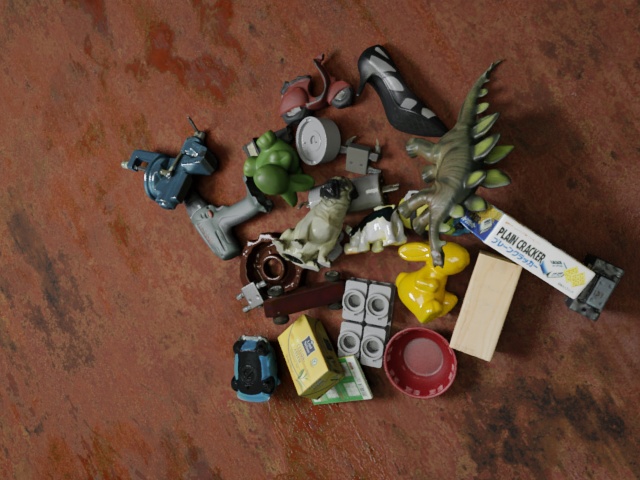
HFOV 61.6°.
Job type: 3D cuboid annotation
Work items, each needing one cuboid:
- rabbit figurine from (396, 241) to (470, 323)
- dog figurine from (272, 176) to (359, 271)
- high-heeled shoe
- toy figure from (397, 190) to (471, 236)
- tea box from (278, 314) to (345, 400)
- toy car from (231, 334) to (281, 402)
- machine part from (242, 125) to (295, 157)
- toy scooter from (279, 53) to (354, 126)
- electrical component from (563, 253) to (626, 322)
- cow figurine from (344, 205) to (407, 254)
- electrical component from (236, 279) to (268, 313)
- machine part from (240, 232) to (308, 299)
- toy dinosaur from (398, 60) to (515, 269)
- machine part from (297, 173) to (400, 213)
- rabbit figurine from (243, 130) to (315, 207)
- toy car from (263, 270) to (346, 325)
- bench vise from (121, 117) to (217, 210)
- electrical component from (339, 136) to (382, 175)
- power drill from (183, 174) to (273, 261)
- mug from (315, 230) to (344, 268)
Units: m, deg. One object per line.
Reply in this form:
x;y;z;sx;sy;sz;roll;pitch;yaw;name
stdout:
0.247;0.067;1.148;0.162;0.122;0.173;55;130;31;rabbit figurine
-0.005;-0.041;1.174;0.172;0.121;0.190;-2;55;52;dog figurine
0.189;-0.327;1.181;0.249;0.086;0.145;27;70;-3;high-heeled shoe
0.256;-0.052;1.155;0.180;0.082;0.089;18;97;15;toy figure
-0.022;0.267;1.238;0.098;0.068;0.170;-46;42;16;tea box
-0.152;0.305;1.310;0.109;0.103;0.161;-4;89;20;toy car
-0.121;-0.228;1.297;0.139;0.039;0.084;-29;76;21;machine part
-0.020;-0.348;1.233;0.184;0.075;0.135;-16;89;16;toy scooter
0.529;0.091;1.041;0.058;0.134;0.114;25;103;14;electrical component
0.111;-0.020;1.195;0.167;0.068;0.098;-17;80;46;cow figurine
-0.157;0.133;1.288;0.094;0.021;0.063;-31;86;22;electrical component
-0.110;0.066;1.303;0.180;0.056;0.179;2;97;19;machine part
0.276;-0.162;1.062;0.199;0.105;0.471;-8;59;39;toy dinosaur
0.063;-0.099;1.221;0.243;0.079;0.079;-10;91;21;machine part
-0.101;-0.142;1.209;0.159;0.170;0.121;38;114;-15;rabbit figurine
-0.033;0.132;1.242;0.202;0.053;0.089;-14;112;-12;toy car
-0.387;-0.189;1.341;0.241;0.128;0.223;13;82;22;bench vise
0.095;-0.192;1.222;0.102;0.045;0.078;11;126;21;electrical component
-0.231;-0.082;1.322;0.207;0.086;0.232;-33;75;14;power drill
-0.003;-0.004;1.249;0.109;0.081;0.107;-48;71;24;mug
